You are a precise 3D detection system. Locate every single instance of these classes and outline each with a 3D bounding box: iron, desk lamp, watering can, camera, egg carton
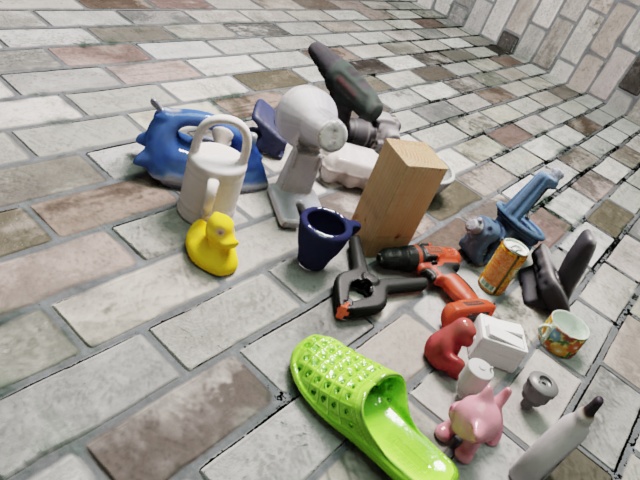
[{"bbox_3d":[-0.203,-0.175,1.057,0.259,0.141,0.118,7,37,-20],"label":"iron"},{"bbox_3d":[-0.020,-0.160,1.076,0.118,0.213,0.203,4,39,-25],"label":"desk lamp"},{"bbox_3d":[-0.176,-0.128,0.963,0.101,0.194,0.172,-2,41,-31],"label":"watering can"},{"bbox_3d":[0.117,-0.276,1.405,0.137,0.101,0.143,4,39,-25],"label":"camera"},{"bbox_3d":[0.070,-0.161,1.253,0.150,0.069,0.107,11,36,-16],"label":"egg carton"}]

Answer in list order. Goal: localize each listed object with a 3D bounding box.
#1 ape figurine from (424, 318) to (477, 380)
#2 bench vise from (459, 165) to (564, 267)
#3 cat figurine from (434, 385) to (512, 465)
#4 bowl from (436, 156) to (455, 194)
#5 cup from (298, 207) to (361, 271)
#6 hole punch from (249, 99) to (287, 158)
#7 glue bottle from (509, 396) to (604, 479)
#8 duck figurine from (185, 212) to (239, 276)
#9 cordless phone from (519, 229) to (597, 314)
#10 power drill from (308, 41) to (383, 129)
[{"bbox_3d":[0.209,0.159,0.883,0.076,0.092,0.078,33,36,15],"label":"ape figurine"},{"bbox_3d":[0.393,-0.043,1.143,0.208,0.219,0.121,-20,53,-44],"label":"bench vise"},{"bbox_3d":[0.214,0.235,0.762,0.128,0.118,0.067,-15,49,-41],"label":"cat figurine"},{"bbox_3d":[0.220,-0.150,1.317,0.167,0.075,0.167,15,35,-11],"label":"bowl"},{"bbox_3d":[0.009,0.003,0.977,0.118,0.095,0.091,-5,43,-33],"label":"cup"},{"bbox_3d":[-0.107,-0.245,1.249,0.101,0.091,0.108,16,35,-9],"label":"hole punch"},{"bbox_3d":[0.313,0.257,0.739,0.078,0.173,0.037,-11,46,-38],"label":"glue bottle"},{"bbox_3d":[-0.164,-0.006,0.902,0.078,0.086,0.104,-17,51,-43],"label":"duck figurine"},{"bbox_3d":[0.471,0.041,1.103,0.094,0.185,0.147,18,35,-7],"label":"cordless phone"},{"bbox_3d":[0.031,-0.309,1.307,0.229,0.208,0.076,39,38,22],"label":"power drill"}]
